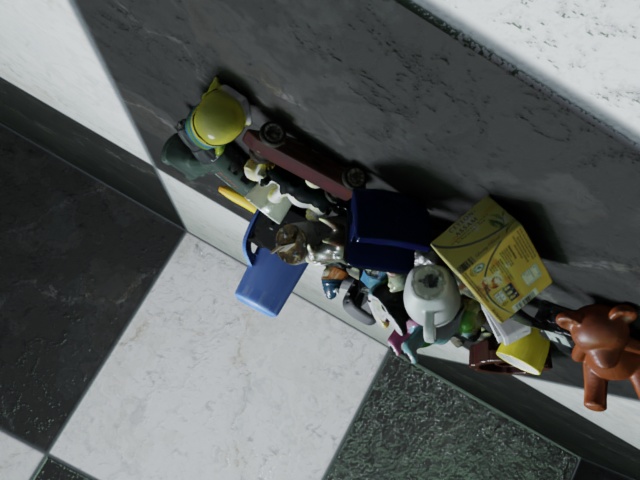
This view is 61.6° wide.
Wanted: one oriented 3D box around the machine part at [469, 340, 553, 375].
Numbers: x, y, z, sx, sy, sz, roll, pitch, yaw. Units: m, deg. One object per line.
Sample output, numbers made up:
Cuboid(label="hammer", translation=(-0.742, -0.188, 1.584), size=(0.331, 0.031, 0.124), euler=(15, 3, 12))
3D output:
Cuboid(label="machine part", translation=(0.427, 0.263, 1.211), size=(0.179, 0.056, 0.179), euler=(3, 159, 1))

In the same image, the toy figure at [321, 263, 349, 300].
Cuboid(label="toy figure", translation=(0.042, 0.050, 1.137), size=(0.058, 0.154, 0.064), euler=(24, 168, 14))

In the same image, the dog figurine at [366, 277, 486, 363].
Cuboid(label="dog figurine", translation=(0.220, 0.129, 1.030), size=(0.191, 0.219, 0.108), euler=(64, 162, -2))

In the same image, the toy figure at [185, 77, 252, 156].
Cuboid(label="toy figure", translation=(-0.160, -0.176, 0.819), size=(0.082, 0.089, 0.180), euler=(30, 167, -24))

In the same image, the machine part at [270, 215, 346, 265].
Cuboid(label="machine part", translation=(-0.002, -0.003, 1.015), size=(0.079, 0.079, 0.243), euler=(22, -161, 33))

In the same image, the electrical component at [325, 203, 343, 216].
Cuboid(label="electrical component", translation=(0.002, -0.071, 1.046), size=(0.094, 0.021, 0.063), euler=(26, 169, 11))

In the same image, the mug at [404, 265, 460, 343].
Cuboid(label="mug", translation=(0.150, 0.082, 0.739), size=(0.081, 0.109, 0.107), euler=(7, 161, 18))

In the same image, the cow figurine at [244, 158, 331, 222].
Cuboid(label="cow figurine", translation=(-0.054, -0.101, 0.936), size=(0.167, 0.068, 0.098), euler=(27, 163, -5))

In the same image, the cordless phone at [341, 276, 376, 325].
Cuboid(label="cordless phone", translation=(0.082, 0.132, 1.374), size=(0.184, 0.146, 0.088), euler=(7, 137, 34))

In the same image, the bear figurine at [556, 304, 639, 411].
Cuboid(label="bear figurine", translation=(0.438, 0.176, 0.810), size=(0.120, 0.132, 0.195), euler=(-13, 150, 29))

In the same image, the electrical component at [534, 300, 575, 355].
Cuboid(label="electrical component", translation=(0.425, 0.157, 0.930), size=(0.075, 0.048, 0.119), euler=(18, 164, 47))

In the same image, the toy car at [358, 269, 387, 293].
Cuboid(label="toy car", translation=(0.134, 0.047, 1.075), size=(0.103, 0.109, 0.161), euler=(7, 157, -2))

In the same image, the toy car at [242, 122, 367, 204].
Cuboid(label="toy car", translation=(-0.020, -0.119, 0.816), size=(0.202, 0.053, 0.089), euler=(27, 164, -11))

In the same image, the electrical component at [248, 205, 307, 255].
Cuboid(label="electrical component", translation=(-0.069, -0.031, 1.110), size=(0.115, 0.134, 0.058), euler=(27, -171, 2))

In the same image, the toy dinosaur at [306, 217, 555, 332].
Cuboid(label="toy dinosaur", translation=(0.175, 0.032, 0.863), size=(0.405, 0.131, 0.192), euler=(16, 164, 28))

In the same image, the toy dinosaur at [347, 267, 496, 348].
Cuboid(label="toy dinosaur", translation=(0.228, 0.139, 1.220), size=(0.472, 0.105, 0.198), euler=(19, 160, 5))

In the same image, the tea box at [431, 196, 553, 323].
Cuboid(label="tea box", translation=(0.229, 0.031, 0.705), size=(0.169, 0.098, 0.068), euler=(43, -172, -45))

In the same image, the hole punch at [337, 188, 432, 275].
Cuboid(label="hole punch", translation=(0.095, -0.022, 0.758), size=(0.142, 0.116, 0.092), euler=(6, 158, -4))

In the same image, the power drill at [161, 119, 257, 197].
Cuboid(label="power drill", translation=(-0.235, -0.172, 1.079), size=(0.208, 0.086, 0.231), euler=(7, 158, 45))
